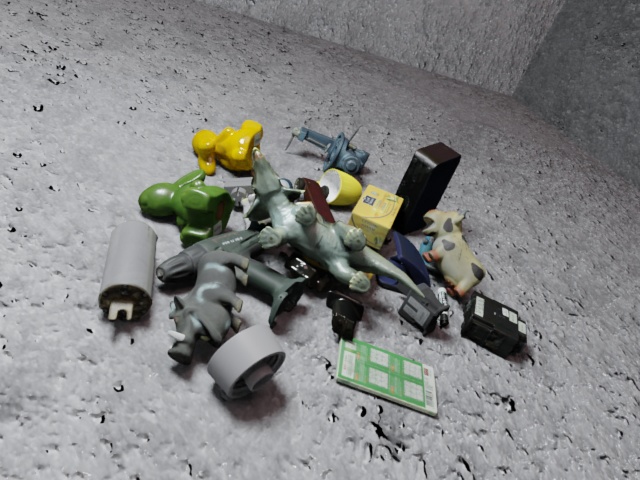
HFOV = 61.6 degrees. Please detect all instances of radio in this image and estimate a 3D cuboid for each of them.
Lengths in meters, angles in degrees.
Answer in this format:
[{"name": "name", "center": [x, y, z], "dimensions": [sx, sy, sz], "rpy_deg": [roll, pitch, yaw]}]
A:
[{"name": "radio", "center": [0.258, -0.127, 1.365], "dimensions": [0.131, 0.229, 0.073], "rpy_deg": [-20, 50, -43]}]

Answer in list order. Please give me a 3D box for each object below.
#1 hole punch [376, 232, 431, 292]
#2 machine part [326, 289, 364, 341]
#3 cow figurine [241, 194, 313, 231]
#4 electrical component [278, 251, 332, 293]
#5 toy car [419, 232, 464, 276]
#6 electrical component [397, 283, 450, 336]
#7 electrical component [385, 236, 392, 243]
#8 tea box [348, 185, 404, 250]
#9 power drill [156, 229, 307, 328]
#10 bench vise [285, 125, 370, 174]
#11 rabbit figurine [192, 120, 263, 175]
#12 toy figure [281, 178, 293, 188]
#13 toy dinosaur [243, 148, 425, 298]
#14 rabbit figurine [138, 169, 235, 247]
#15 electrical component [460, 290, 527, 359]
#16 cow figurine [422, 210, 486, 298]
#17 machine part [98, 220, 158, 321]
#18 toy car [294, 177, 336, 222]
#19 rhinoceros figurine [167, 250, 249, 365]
[{"name": "hole punch", "center": [0.190, 0.054, 1.175], "dimensions": [0.116, 0.092, 0.142], "rpy_deg": [20, 27, -13]}, {"name": "machine part", "center": [0.045, 0.133, 0.992], "dimensions": [0.084, 0.039, 0.139], "rpy_deg": [30, 17, -6]}, {"name": "cow figurine", "center": [-0.084, -0.045, 1.151], "dimensions": [0.167, 0.068, 0.098], "rpy_deg": [2, 80, -32]}, {"name": "electrical component", "center": [-0.028, 0.058, 1.042], "dimensions": [0.102, 0.078, 0.045], "rpy_deg": [32, 72, 23]}, {"name": "toy car", "center": [0.304, 0.015, 1.296], "dimensions": [0.109, 0.102, 0.162], "rpy_deg": [31, 33, 10]}, {"name": "electrical component", "center": [0.194, 0.124, 1.078], "dimensions": [0.048, 0.074, 0.119], "rpy_deg": [-14, 51, -47]}, {"name": "electrical component", "center": [0.131, -0.023, 1.316], "dimensions": [0.063, 0.021, 0.094], "rpy_deg": [-4, 41, -37]}, {"name": "tea box", "center": [0.131, -0.057, 1.280], "dimensions": [0.098, 0.068, 0.170], "rpy_deg": [23, 34, 5]}, {"name": "power drill", "center": [-0.142, 0.067, 0.950], "dimensions": [0.207, 0.085, 0.232], "rpy_deg": [27, 30, 19]}, {"name": "bench vise", "center": [0.031, -0.265, 1.532], "dimensions": [0.240, 0.128, 0.224], "rpy_deg": [23, 31, -13]}, {"name": "rabbit figurine", "center": [-0.240, -0.219, 1.314], "dimensions": [0.173, 0.121, 0.162], "rpy_deg": [16, 38, 15]}, {"name": "toy figure", "center": [-0.107, -0.096, 1.238], "dimensions": [0.064, 0.057, 0.154], "rpy_deg": [4, 29, 16]}, {"name": "toy dinosaur", "center": [0.005, -0.004, 1.027], "dimensions": [0.405, 0.131, 0.192], "rpy_deg": [35, 10, -11]}, {"name": "rabbit figurine", "center": [-0.265, -0.081, 1.052], "dimensions": [0.170, 0.121, 0.159], "rpy_deg": [14, 35, 12]}, {"name": "electrical component", "center": [0.366, 0.180, 1.123], "dimensions": [0.134, 0.058, 0.115], "rpy_deg": [28, 33, 7]}, {"name": "cow figurine", "center": [0.296, 0.017, 1.196], "dimensions": [0.127, 0.085, 0.195], "rpy_deg": [-32, 87, -13]}, {"name": "machine part", "center": [-0.305, 0.044, 0.864], "dimensions": [0.079, 0.079, 0.243], "rpy_deg": [11, 32, -20]}, {"name": "toy car", "center": [-0.007, -0.077, 1.277], "dimensions": [0.089, 0.053, 0.202], "rpy_deg": [10, 37, -29]}, {"name": "rhinoceros figurine", "center": [-0.171, 0.097, 0.817], "dimensions": [0.112, 0.073, 0.190], "rpy_deg": [15, 56, -2]}]
